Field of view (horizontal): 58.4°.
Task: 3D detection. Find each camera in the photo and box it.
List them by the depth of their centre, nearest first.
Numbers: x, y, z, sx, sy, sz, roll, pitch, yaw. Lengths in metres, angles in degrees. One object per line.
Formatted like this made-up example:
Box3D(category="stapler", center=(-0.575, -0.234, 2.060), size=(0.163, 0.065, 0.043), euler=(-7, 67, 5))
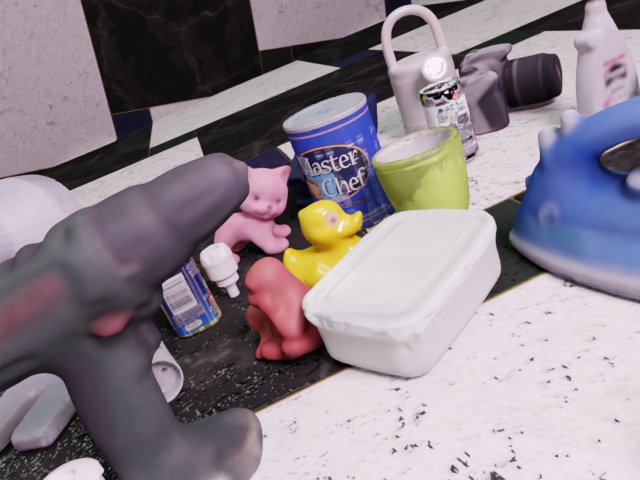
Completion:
Box3D(category="camera", center=(0.271, -0.231, 0.832), size=(0.136, 0.101, 0.143), euler=(-4, 29, 35))

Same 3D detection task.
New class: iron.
Box3D(category="iron", center=(0.237, -0.043, 0.405), size=(0.119, 0.142, 0.257), euler=(-38, 28, -32))

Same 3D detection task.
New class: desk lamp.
Box3D(category="desk lamp", center=(-0.297, 0.058, 0.557), size=(0.117, 0.214, 0.203), euler=(-16, 24, 14))

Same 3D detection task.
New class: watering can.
Box3D(category="watering can", center=(0.158, -0.257, 0.869), size=(0.101, 0.194, 0.172), euler=(-29, 25, -17))

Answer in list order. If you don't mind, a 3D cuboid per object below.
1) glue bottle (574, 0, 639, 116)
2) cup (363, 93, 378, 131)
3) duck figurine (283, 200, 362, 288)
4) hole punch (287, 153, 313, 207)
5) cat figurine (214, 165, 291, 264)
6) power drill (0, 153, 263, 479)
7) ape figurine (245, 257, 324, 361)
Box3D(category="glue bottle", center=(0.328, -0.220, 0.668), size=(0.078, 0.173, 0.037), euler=(-30, 25, -17))
Box3D(category="cup", center=(0.060, -0.168, 0.887), size=(0.092, 0.095, 0.117), euler=(-26, 24, -9))
Box3D(category="duck figurine", center=(0.005, 0.002, 0.578), size=(0.104, 0.086, 0.077), euler=(-12, 25, 21))
Box3D(category="hole punch", center=(0.011, -0.108, 0.805), size=(0.108, 0.091, 0.101), euler=(-5, 29, 34))
Box3D(category="cat figurine", center=(-0.088, -0.040, 0.710), size=(0.127, 0.118, 0.067), euler=(-17, 24, 10))
Box3D(category="power drill", center=(-0.119, 0.074, 0.374), size=(0.229, 0.209, 0.075), euler=(-22, 23, -1))
Box3D(category="ape figurine", center=(-0.035, 0.056, 0.488), size=(0.076, 0.092, 0.077), euler=(-25, 24, -7))
